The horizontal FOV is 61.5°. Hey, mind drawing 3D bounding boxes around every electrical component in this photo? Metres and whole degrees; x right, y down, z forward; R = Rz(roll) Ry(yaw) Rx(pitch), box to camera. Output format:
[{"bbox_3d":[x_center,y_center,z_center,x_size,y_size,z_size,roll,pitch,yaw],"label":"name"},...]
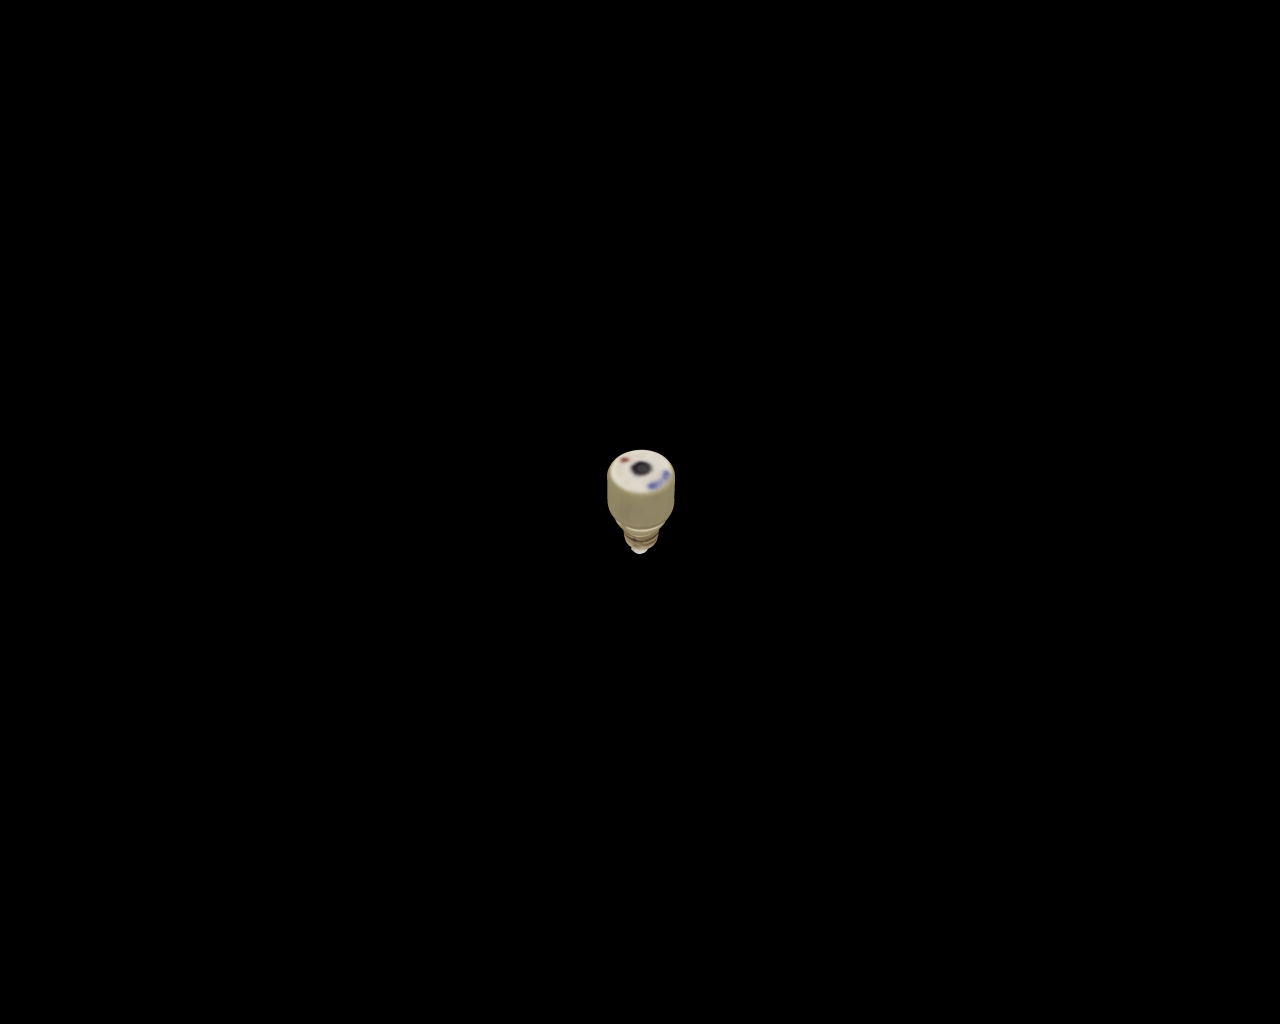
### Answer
[{"bbox_3d":[0.001,-0.003,0.650,0.040,0.040,0.078,0,-43,0],"label":"electrical component"}]
